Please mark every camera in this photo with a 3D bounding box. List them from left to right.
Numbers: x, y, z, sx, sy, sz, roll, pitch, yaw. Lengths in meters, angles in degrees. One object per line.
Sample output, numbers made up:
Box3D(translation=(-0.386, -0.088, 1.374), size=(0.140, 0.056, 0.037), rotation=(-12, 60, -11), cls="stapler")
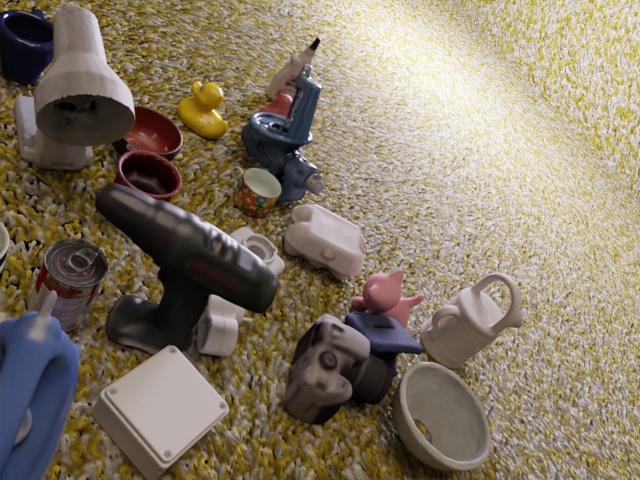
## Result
Box3D(translation=(0.036, 0.187, 0.810), size=(0.137, 0.100, 0.143), rotation=(30, 38, -12), cls="camera")

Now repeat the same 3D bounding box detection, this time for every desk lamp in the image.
Box3D(translation=(-0.343, -0.192, 0.784), size=(0.118, 0.213, 0.203), rotation=(1, 51, -39), cls="desk lamp")

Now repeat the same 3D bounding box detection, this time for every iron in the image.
Box3D(translation=(-0.289, 0.173, 0.516), size=(0.119, 0.141, 0.258), rotation=(21, 41, -23), cls="iron")

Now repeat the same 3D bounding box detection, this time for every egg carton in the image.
Box3D(translation=(0.009, 0.004, 1.001), size=(0.150, 0.069, 0.107), rotation=(27, 39, -16), cls="egg carton")

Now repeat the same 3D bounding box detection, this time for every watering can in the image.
Box3D(translation=(0.275, 0.131, 0.991), size=(0.173, 0.193, 0.100), rotation=(-10, 58, -45), cls="watering can")

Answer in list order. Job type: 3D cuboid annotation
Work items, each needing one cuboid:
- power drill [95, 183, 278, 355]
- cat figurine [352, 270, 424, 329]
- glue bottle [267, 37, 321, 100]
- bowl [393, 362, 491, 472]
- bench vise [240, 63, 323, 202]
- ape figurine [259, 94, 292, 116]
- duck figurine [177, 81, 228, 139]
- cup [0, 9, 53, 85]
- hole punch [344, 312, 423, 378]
Box3D(translation=(-0.177, 0.049, 0.682), size=(0.230, 0.208, 0.075), rotation=(23, 40, -20), cls="power drill")
Box3D(translation=(0.114, 0.098, 0.953), size=(0.128, 0.117, 0.067), rotation=(16, 43, -28), cls="cat figurine")
Box3D(translation=(-0.046, -0.371, 1.251), size=(0.078, 0.173, 0.037), rotation=(12, 45, -31), cls="glue bottle")
Box3D(translation=(0.168, 0.273, 0.855), size=(0.168, 0.074, 0.167), rotation=(23, 40, -21), cls="bowl")
Box3D(translation=(-0.037, -0.189, 1.034), size=(0.207, 0.219, 0.122), rotation=(45, 37, 8), cls="bench vise")
Box3D(translation=(-0.084, -0.260, 1.172), size=(0.078, 0.092, 0.076), rotation=(15, 43, -28), cls="ape figurine")
Box3D(translation=(-0.207, -0.247, 1.061), size=(0.104, 0.086, 0.078), rotation=(44, 37, 6), cls="duck figurine")
Box3D(translation=(-0.460, -0.301, 0.895), size=(0.092, 0.094, 0.117), rotation=(17, 42, -26), cls="cup")
Box3D(translation=(0.090, 0.154, 0.897), size=(0.109, 0.091, 0.101), rotation=(10, 46, -33), cls="hole punch")
